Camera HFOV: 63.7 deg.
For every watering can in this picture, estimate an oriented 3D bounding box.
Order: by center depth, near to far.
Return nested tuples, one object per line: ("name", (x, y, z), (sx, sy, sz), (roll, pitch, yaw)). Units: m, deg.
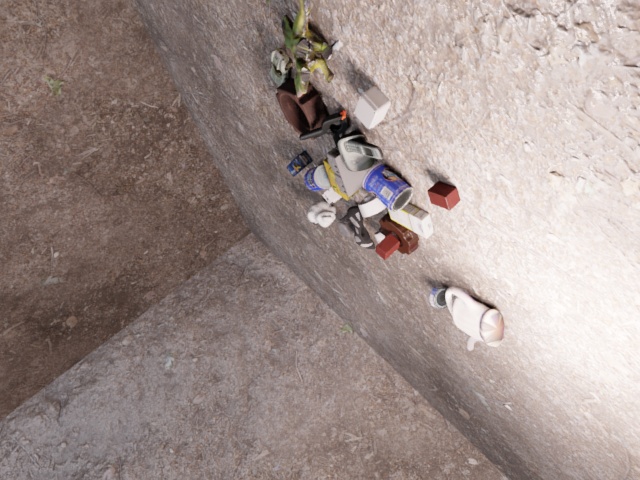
("watering can", (0.556, 0.307, 1.829), (0.226, 0.105, 0.341), (27, 150, 56))

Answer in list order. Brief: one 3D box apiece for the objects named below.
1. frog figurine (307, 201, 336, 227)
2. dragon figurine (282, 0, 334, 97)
("frog figurine", (0.007, -0.121, 2.397), (0.160, 0.137, 0.122), (-92, -5, -85))
("dragon figurine", (-0.070, -0.619, 1.600), (0.247, 0.123, 0.400), (49, 158, 42))
